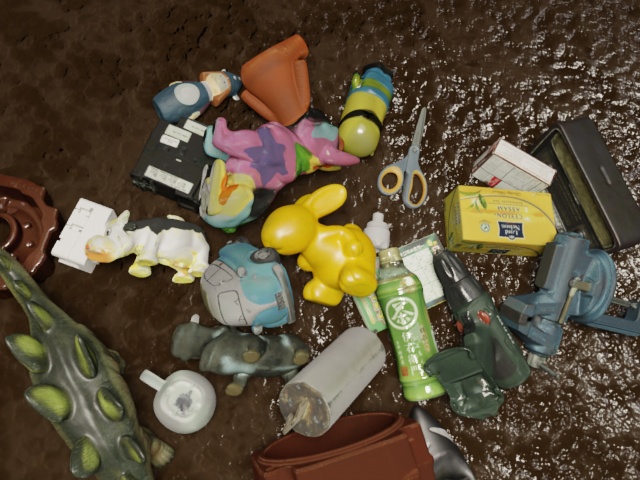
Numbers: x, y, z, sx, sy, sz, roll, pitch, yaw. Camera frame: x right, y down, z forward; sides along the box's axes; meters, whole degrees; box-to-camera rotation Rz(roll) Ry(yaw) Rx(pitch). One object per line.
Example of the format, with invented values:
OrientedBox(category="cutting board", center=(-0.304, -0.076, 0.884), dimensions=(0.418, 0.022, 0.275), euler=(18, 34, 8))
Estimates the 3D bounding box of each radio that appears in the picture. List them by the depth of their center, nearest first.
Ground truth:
OrientedBox(category="radio", center=(0.441, -0.079, 0.911), dimensions=(0.073, 0.131, 0.229), euler=(-14, 75, -16))

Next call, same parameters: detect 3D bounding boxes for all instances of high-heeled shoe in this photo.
OrientedBox(category="high-heeled shoe", center=(0.191, 0.341, 0.708), dimensions=(0.086, 0.145, 0.248), euler=(-19, 78, -18))

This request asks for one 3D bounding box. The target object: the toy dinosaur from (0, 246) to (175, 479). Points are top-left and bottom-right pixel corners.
OrientedBox(category="toy dinosaur", center=(-0.288, 0.166, 0.642), dimensions=(0.105, 0.198, 0.471), euler=(-37, 84, -23))

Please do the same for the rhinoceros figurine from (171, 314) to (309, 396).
OrientedBox(category="rhinoceros figurine", center=(-0.105, 0.149, 0.734), dimensions=(0.190, 0.073, 0.112), euler=(10, 24, -20))

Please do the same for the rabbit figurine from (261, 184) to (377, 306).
OrientedBox(category="rabbit figurine", center=(-0.002, -0.002, 0.774), dimensions=(0.173, 0.122, 0.162), euler=(25, 67, -28))

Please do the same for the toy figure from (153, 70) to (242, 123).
OrientedBox(category="toy figure", center=(-0.193, -0.237, 0.877), dimensions=(0.154, 0.058, 0.064), euler=(-30, 118, -21))

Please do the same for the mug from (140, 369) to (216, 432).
OrientedBox(category="mug", center=(-0.184, 0.201, 0.699), dimensions=(0.109, 0.107, 0.081), euler=(39, 67, 1))

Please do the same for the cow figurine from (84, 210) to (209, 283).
OrientedBox(category="cow figurine", center=(-0.237, 0.000, 0.751), dimensions=(0.167, 0.068, 0.098), euler=(17, 60, -36))

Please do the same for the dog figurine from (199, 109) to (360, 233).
OrientedBox(category="dog figurine", center=(-0.057, -0.101, 0.780), dimensions=(0.219, 0.108, 0.191), euler=(4, 85, -19))

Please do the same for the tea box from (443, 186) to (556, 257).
OrientedBox(category="tea box", center=(0.300, -0.030, 0.899), dimensions=(0.170, 0.068, 0.098), euler=(3, 70, -12))

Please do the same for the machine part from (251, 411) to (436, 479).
OrientedBox(category="machine part", center=(0.022, 0.279, 0.661), dimensions=(0.201, 0.201, 0.087), euler=(-12, 83, -15))

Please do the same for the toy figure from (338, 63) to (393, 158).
OrientedBox(category="toy figure", center=(0.076, -0.222, 0.907), dimensions=(0.082, 0.089, 0.180), euler=(20, 71, 4))

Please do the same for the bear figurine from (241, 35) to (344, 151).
OrientedBox(category="bear figurine", center=(-0.042, -0.218, 0.881), dimensions=(0.195, 0.120, 0.132), euler=(55, 24, -17))

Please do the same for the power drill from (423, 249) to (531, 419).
OrientedBox(category="power drill", center=(0.213, 0.139, 0.776), dimensions=(0.232, 0.086, 0.207), euler=(55, 26, -3))

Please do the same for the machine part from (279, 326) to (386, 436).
OrientedBox(category="machine part", center=(0.021, 0.184, 0.721), dimensions=(0.079, 0.079, 0.243), euler=(49, 34, 7))

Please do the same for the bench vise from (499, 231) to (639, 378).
OrientedBox(category="bench vise", center=(0.417, 0.109, 0.842), dimensions=(0.241, 0.129, 0.223), euler=(14, 83, -9))

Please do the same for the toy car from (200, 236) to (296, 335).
OrientedBox(category="toy car", center=(-0.109, 0.062, 0.730), dimensions=(0.103, 0.162, 0.109), euler=(-25, 121, -28))

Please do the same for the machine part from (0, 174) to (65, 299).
OrientedBox(category="machine part", center=(-0.449, -0.007, 0.744), dimensions=(0.179, 0.056, 0.179), euler=(3, 70, -10))

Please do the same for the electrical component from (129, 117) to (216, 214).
OrientedBox(category="electrical component", center=(-0.211, -0.123, 0.831), dimensions=(0.115, 0.058, 0.134), euler=(25, 69, -5))
